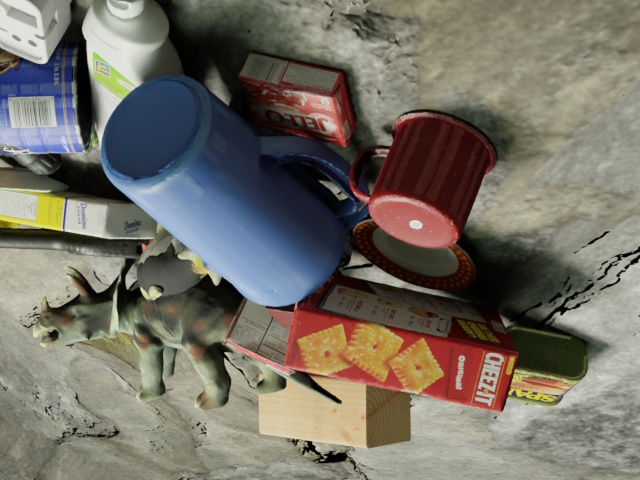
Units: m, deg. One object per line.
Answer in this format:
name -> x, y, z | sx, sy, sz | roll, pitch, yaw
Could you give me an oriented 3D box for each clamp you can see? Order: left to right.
clamp -> -0.303, -0.002, 1.345 | 0.210, 0.036, 0.164 | 5, -173, 9

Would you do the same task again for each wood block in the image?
wood block -> 0.017, 0.228, 1.471 | 0.207, 0.090, 0.090 | -3, 176, 45

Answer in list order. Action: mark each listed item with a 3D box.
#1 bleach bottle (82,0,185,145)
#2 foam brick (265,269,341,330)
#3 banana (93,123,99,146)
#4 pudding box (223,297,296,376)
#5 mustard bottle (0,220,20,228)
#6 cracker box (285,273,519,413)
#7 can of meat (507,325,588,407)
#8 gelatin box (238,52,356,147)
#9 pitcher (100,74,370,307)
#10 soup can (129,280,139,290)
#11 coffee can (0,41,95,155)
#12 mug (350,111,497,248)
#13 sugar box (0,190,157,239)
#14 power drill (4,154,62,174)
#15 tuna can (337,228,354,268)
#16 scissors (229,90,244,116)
bleach bottle -> -0.155, -0.136, 0.943 | 0.102, 0.068, 0.251 | 29, 154, 9
foam brick -> -0.017, 0.060, 1.207 | 0.053, 0.078, 0.051 | 7, 153, 32
banana -> -0.306, -0.135, 1.067 | 0.198, 0.069, 0.037 | 8, 123, 8
pudding box -> -0.050, 0.091, 1.254 | 0.090, 0.113, 0.039 | 27, 164, -7
mustard bottle -> -0.484, -0.049, 1.420 | 0.192, 0.058, 0.096 | 2, 130, 40
cracker box -> 0.077, 0.098, 1.073 | 0.213, 0.072, 0.164 | 13, -168, -1
can of meat -> 0.229, 0.135, 1.152 | 0.102, 0.057, 0.084 | 11, 153, -5
gelatin box -> -0.018, -0.117, 0.902 | 0.089, 0.030, 0.073 | 16, 155, 19
pitcher -> -0.073, -0.046, 0.941 | 0.145, 0.149, 0.242 | 30, 173, 35
soup can -> -0.217, 0.102, 1.483 | 0.102, 0.068, 0.068 | 18, 155, 13
coffee can -> -0.283, -0.128, 0.971 | 0.140, 0.103, 0.103 | -2, 155, -3
mug -> 0.079, -0.049, 0.891 | 0.117, 0.081, 0.093 | 13, 154, 22
sugar box -> -0.287, -0.032, 1.257 | 0.176, 0.048, 0.093 | 12, -174, 31
power drill -> -0.400, -0.131, 1.189 | 0.188, 0.057, 0.184 | -1, 147, 39
tuna can -> -0.007, 0.001, 1.107 | 0.086, 0.033, 0.086 | 10, 164, 3
scissors -> -0.073, -0.082, 1.039 | 0.096, 0.016, 0.202 | 32, 155, -12
